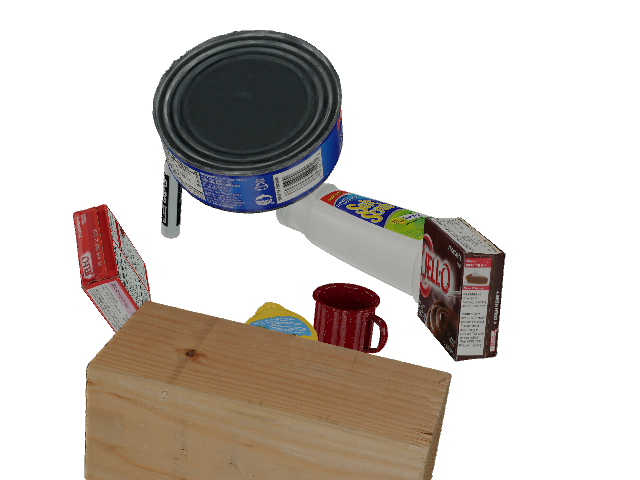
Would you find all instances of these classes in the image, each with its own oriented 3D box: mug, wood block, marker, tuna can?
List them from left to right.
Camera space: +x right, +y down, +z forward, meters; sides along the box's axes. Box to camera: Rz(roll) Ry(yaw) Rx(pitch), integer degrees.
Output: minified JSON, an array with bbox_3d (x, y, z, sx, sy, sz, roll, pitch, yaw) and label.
[{"bbox_3d":[-0.142,-0.052,1.024,0.020,0.121,0.020,6,42,-5],"label":"marker"},{"bbox_3d":[-0.032,-0.055,0.492,0.086,0.086,0.034,0,-34,5],"label":"tuna can"},{"bbox_3d":[-0.032,0.116,0.664,0.206,0.090,0.090,13,28,12],"label":"wood block"},{"bbox_3d":[0.042,0.117,1.463,0.117,0.081,0.093,18,25,30],"label":"mug"}]

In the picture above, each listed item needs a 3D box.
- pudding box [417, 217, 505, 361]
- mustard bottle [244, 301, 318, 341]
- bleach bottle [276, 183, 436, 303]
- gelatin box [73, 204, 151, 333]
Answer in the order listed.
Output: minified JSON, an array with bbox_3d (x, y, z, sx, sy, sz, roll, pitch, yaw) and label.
[{"bbox_3d":[0.112,0.037,0.867,0.039,0.090,0.113,-2,15,-12],"label":"pudding box"},{"bbox_3d":[-0.048,0.130,1.243,0.096,0.058,0.192,-7,31,-7],"label":"mustard bottle"},{"bbox_3d":[0.036,-0.011,1.111,0.251,0.068,0.102,22,28,35],"label":"bleach bottle"},{"bbox_3d":[-0.157,0.027,0.815,0.030,0.073,0.089,-19,-38,3],"label":"gelatin box"}]
